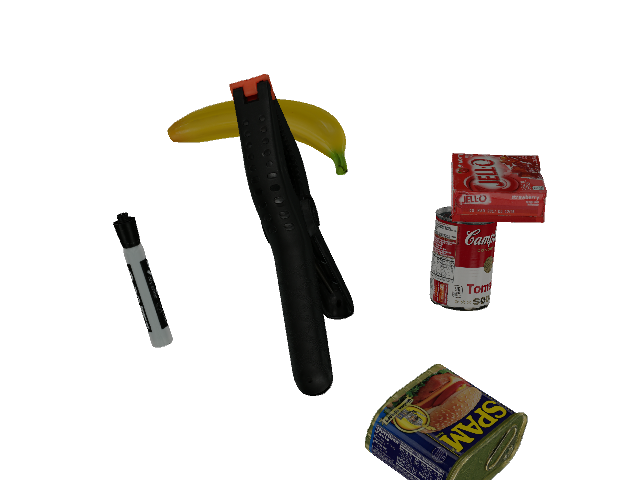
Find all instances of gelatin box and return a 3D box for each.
[{"bbox_3d":[0.144,-0.044,0.870,0.073,0.030,0.089,2,24,6],"label":"gelatin box"}]

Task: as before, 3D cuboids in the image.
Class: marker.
[{"bbox_3d":[-0.151,0.034,0.909,0.020,0.121,0.020,-13,18,4],"label":"marker"}]

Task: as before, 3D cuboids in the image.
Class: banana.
[{"bbox_3d":[-0.054,-0.112,1.049,0.198,0.037,0.069,11,46,23],"label":"banana"}]

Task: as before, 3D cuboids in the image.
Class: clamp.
[{"bbox_3d":[-0.018,-0.011,0.749,0.036,0.210,0.164,-14,6,10],"label":"clamp"}]

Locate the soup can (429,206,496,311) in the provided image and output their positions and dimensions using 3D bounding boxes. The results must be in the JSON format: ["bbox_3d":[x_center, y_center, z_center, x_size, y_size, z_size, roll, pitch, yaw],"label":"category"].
[{"bbox_3d":[0.157,0.019,1.175,0.068,0.102,0.068,3,15,-1],"label":"soup can"}]

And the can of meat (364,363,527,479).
[{"bbox_3d":[0.097,0.151,0.833,0.084,0.057,0.101,31,40,31],"label":"can of meat"}]
